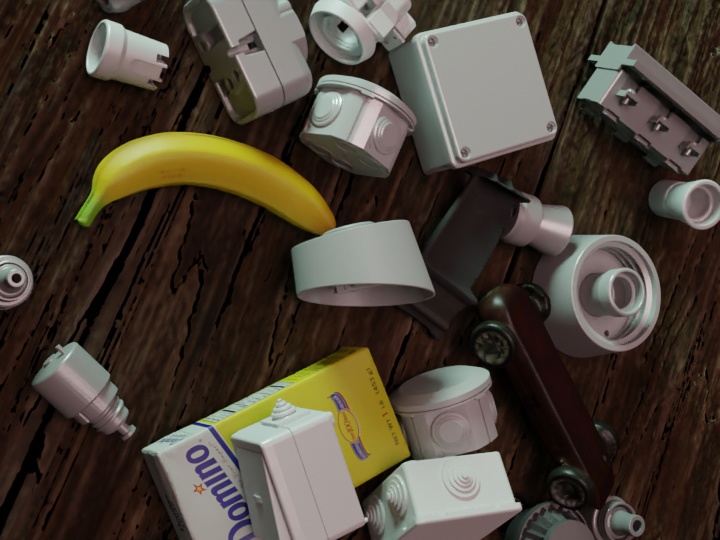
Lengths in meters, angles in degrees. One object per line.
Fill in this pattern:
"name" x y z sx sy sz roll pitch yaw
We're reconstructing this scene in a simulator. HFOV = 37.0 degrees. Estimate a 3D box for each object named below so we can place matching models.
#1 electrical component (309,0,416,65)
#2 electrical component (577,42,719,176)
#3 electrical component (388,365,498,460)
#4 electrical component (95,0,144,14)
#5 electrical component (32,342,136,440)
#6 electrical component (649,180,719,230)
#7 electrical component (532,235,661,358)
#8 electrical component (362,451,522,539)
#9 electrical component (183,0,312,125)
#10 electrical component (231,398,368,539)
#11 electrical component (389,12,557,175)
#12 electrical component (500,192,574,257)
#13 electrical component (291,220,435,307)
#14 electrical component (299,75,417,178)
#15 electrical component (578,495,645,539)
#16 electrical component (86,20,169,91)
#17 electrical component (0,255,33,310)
"electrical component" -0.002 -0.195 0.827 0.078 0.058 0.057 46 64 -17
"electrical component" 0.258 -0.141 0.958 0.121 0.079 0.063 33 93 -22
"electrical component" 0.065 0.108 0.824 0.080 0.080 0.051 -21 100 -28
"electrical component" -0.158 -0.206 0.757 0.061 0.035 0.035 -39 104 -28
"electrical component" -0.181 0.083 0.714 0.078 0.040 0.040 47 66 -17
"electrical component" 0.291 -0.062 0.968 0.044 0.065 0.044 -3 100 -17
"electrical component" 0.208 0.021 0.918 0.108 0.060 0.108 3 84 -28
"electrical component" 0.058 0.175 0.803 0.100 0.099 0.048 -1 60 -26
"electrical component" -0.078 -0.162 0.784 0.059 0.054 0.095 -30 99 -27
"electrical component" -0.047 0.134 0.718 0.061 0.062 0.096 -21 96 -26
"electrical component" 0.092 -0.143 0.873 0.109 0.056 0.108 -19 94 -28
"electrical component" 0.143 -0.039 0.898 0.055 0.045 0.045 16 78 -26
"electrical component" 0.000 0.000 0.788 0.099 0.099 0.064 -11 84 -29
"electrical component" -0.002 -0.108 0.807 0.080 0.080 0.051 28 78 -23
"electrical component" 0.211 0.211 0.902 0.048 0.062 0.048 3 84 -28
"electrical component" -0.161 -0.147 0.747 0.046 0.040 0.040 13 79 -32
"electrical component" -0.225 0.007 0.685 0.035 0.061 0.035 3 85 -29
